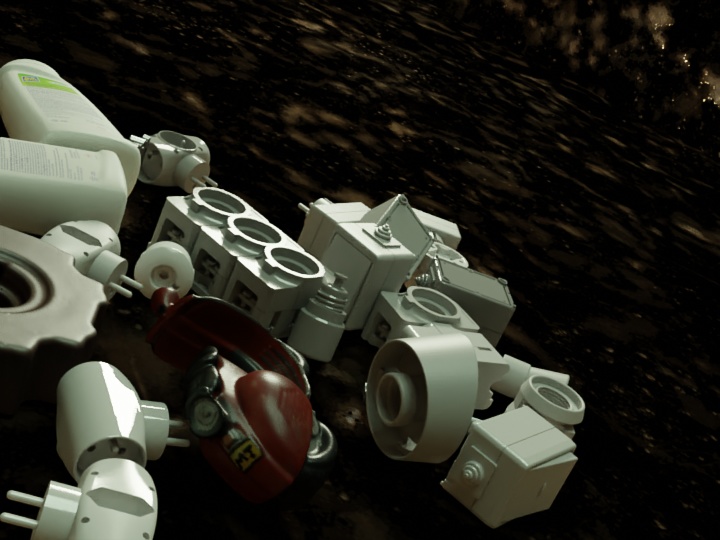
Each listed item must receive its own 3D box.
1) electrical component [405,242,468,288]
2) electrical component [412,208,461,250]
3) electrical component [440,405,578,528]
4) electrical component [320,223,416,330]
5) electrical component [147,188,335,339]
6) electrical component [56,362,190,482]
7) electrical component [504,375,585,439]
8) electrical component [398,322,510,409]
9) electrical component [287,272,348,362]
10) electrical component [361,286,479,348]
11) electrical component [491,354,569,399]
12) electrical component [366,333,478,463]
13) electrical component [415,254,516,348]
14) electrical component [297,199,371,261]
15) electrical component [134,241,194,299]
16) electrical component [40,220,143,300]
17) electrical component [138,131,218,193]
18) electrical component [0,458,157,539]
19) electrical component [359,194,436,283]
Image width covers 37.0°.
[{"bbox_3d":[0.078,0.004,1.120,0.055,0.047,0.055,21,22,-9],"label":"electrical component"},{"bbox_3d":[0.073,-0.026,1.183,0.066,0.047,0.076,19,23,-12],"label":"electrical component"},{"bbox_3d":[0.111,0.149,0.805,0.061,0.061,0.096,37,25,29],"label":"electrical component"},{"bbox_3d":[0.000,0.000,0.982,0.061,0.096,0.062,-2,34,-48],"label":"electrical component"},{"bbox_3d":[-0.101,-0.008,0.943,0.150,0.061,0.089,38,26,30],"label":"electrical component"},{"bbox_3d":[-0.146,0.100,0.675,0.079,0.044,0.077,12,25,-29],"label":"electrical component"},{"bbox_3d":[0.154,0.126,0.908,0.058,0.057,0.078,22,22,-7],"label":"electrical component"},{"bbox_3d":[0.074,0.082,0.933,0.089,0.050,0.055,8,27,-34],"label":"electrical component"},{"bbox_3d":[-0.031,0.040,0.893,0.040,0.078,0.040,23,6,-3],"label":"electrical component"},{"bbox_3d":[0.056,0.052,0.976,0.089,0.055,0.050,8,27,-35],"label":"electrical component"},{"bbox_3d":[0.152,0.104,0.981,0.065,0.044,0.044,23,21,8],"label":"electrical component"},{"bbox_3d":[0.049,0.096,0.814,0.064,0.099,0.099,3,30,-29],"label":"electrical component"},{"bbox_3d":[0.094,0.033,1.052,0.096,0.061,0.061,20,22,-11],"label":"electrical component"},{"bbox_3d":[-0.033,-0.050,1.127,0.076,0.047,0.083,37,25,28],"label":"electrical component"},{"bbox_3d":[-0.161,-0.004,0.895,0.048,0.048,0.062,20,15,-12],"label":"electrical component"},{"bbox_3d":[-0.208,0.000,0.838,0.079,0.043,0.077,27,22,6],"label":"electrical component"},{"bbox_3d":[-0.181,-0.105,1.102,0.079,0.044,0.077,34,24,20],"label":"electrical component"},{"bbox_3d":[-0.154,0.137,0.582,0.079,0.043,0.077,19,22,-15],"label":"electrical component"},{"bbox_3d":[0.021,-0.019,1.063,0.061,0.061,0.096,53,39,-14],"label":"electrical component"}]
